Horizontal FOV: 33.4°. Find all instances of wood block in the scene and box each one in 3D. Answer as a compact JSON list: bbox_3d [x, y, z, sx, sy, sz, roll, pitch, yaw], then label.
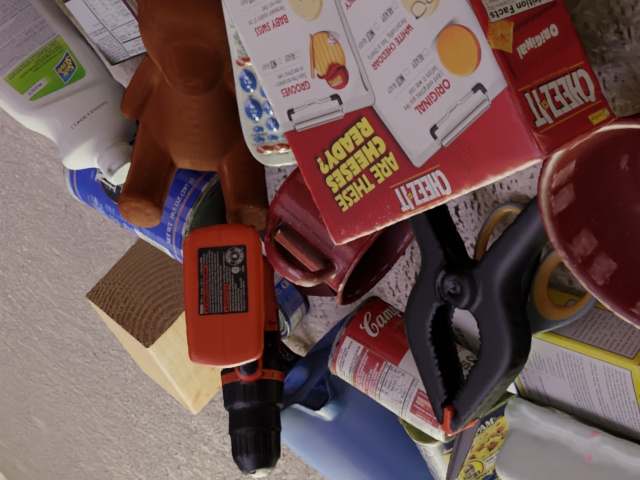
[{"bbox_3d":[-0.153,0.092,1.105,0.091,0.090,0.206,35,163,22],"label":"wood block"}]

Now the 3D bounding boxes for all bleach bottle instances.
[{"bbox_3d":[-0.236,-0.138,0.871,0.251,0.102,0.068,49,179,17],"label":"bleach bottle"}]

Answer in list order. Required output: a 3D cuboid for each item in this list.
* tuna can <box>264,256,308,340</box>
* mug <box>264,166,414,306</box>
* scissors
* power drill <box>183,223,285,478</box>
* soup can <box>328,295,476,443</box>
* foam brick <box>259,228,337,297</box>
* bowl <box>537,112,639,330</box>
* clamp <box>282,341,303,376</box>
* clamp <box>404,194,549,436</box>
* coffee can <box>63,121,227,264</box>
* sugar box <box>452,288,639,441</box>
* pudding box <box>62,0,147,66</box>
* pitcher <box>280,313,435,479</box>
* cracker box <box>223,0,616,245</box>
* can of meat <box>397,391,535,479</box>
[{"bbox_3d":[-0.053,0.054,1.019,0.086,0.033,0.086,33,151,20],"label":"tuna can"},{"bbox_3d":[0.008,-0.008,0.767,0.081,0.117,0.093,40,141,18],"label":"mug"},{"bbox_3d":[0.133,0.076,0.700,0.096,0.016,0.202,9,102,31],"label":"scissors"},{"bbox_3d":[-0.061,0.080,0.814,0.057,0.184,0.187,-6,160,0],"label":"power drill"},{"bbox_3d":[0.066,0.094,0.783,0.102,0.068,0.068,30,150,25],"label":"soup can"},{"bbox_3d":[-0.006,0.001,0.860,0.051,0.053,0.078,-1,130,54],"label":"foam brick"},{"bbox_3d":[0.198,-0.013,0.561,0.162,0.055,0.162,33,151,21],"label":"bowl"},{"bbox_3d":[-0.030,0.128,1.066,0.171,0.039,0.120,37,-162,-11],"label":"clamp"},{"bbox_3d":[0.103,0.024,0.675,0.165,0.036,0.210,7,103,46],"label":"clamp"},{"bbox_3d":[-0.132,-0.049,0.906,0.140,0.102,0.103,29,150,25],"label":"coffee can"},{"bbox_3d":[0.162,0.076,0.749,0.176,0.048,0.093,21,147,43],"label":"sugar box"},{"bbox_3d":[-0.162,-0.193,0.815,0.090,0.039,0.113,-2,130,55],"label":"pudding box"},{"bbox_3d":[0.074,0.185,0.952,0.243,0.149,0.145,42,138,-4],"label":"pitcher"},{"bbox_3d":[0.031,-0.122,0.541,0.164,0.072,0.214,-23,93,53],"label":"cracker box"},{"bbox_3d":[0.123,0.146,0.839,0.084,0.102,0.057,62,174,-37],"label":"can of meat"}]
